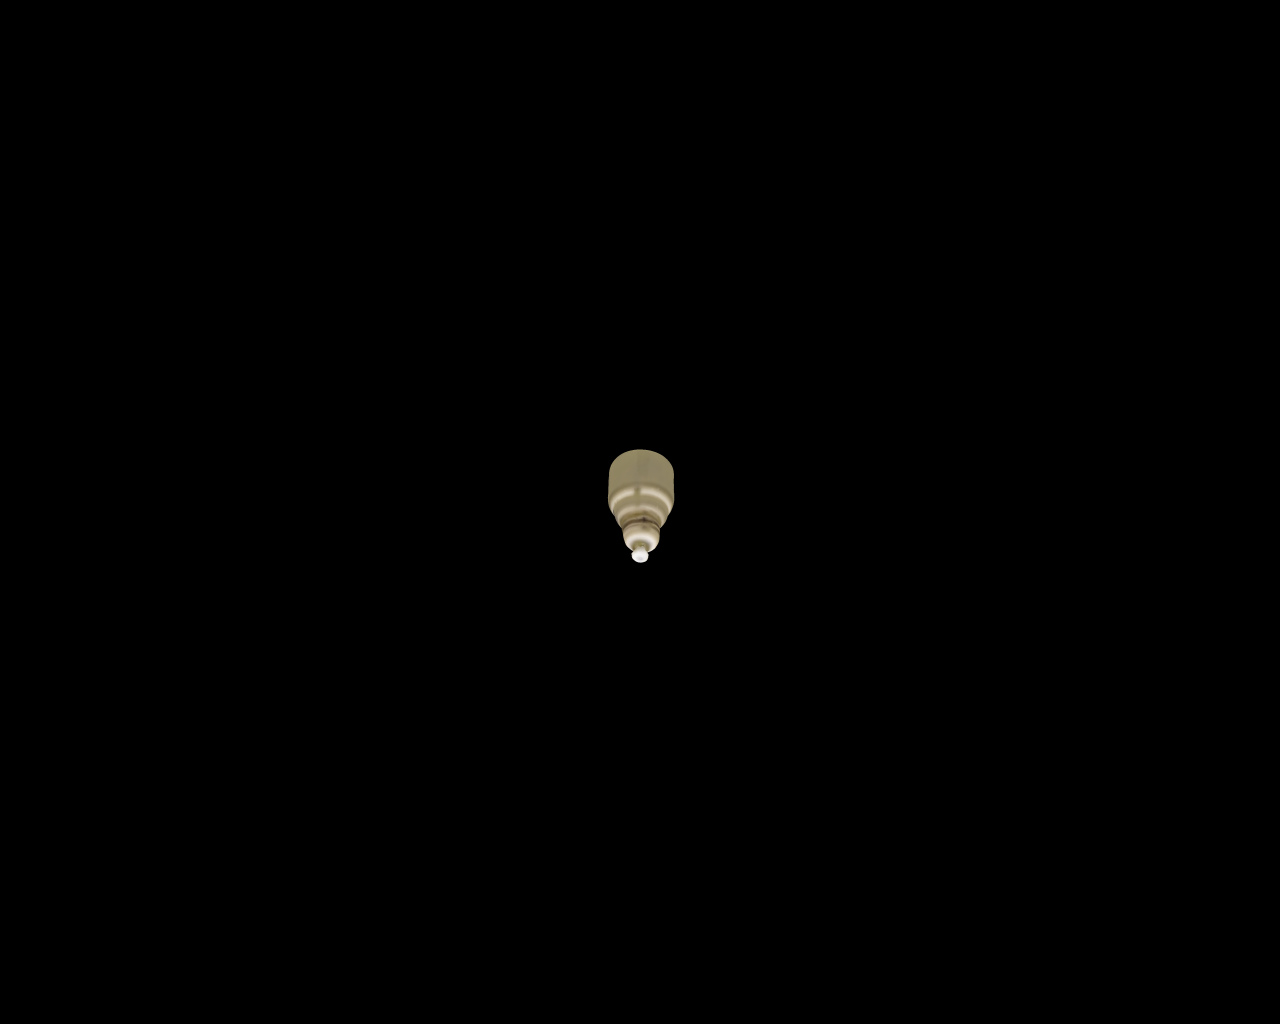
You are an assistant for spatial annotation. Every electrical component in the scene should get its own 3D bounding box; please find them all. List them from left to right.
[{"bbox_3d":[0.001,-0.003,0.650,0.040,0.078,0.040,0,-40,0],"label":"electrical component"}]
